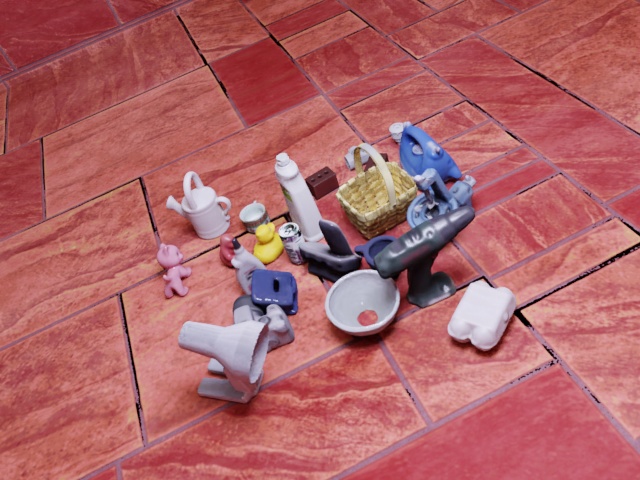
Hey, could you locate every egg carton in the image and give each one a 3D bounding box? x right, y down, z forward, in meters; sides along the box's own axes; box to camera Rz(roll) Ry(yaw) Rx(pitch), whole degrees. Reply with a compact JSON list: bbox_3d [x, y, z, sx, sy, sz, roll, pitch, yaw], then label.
[{"bbox_3d":[0.334,0.155,1.177,0.107,0.069,0.150,16,55,31],"label":"egg carton"}]

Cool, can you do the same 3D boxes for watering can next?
[{"bbox_3d":[-0.335,-0.099,1.571,0.173,0.194,0.100,-21,44,-1],"label":"watering can"}]

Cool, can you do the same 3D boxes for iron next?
[{"bbox_3d":[0.269,-0.246,1.536,0.118,0.142,0.257,-26,44,-6],"label":"iron"}]

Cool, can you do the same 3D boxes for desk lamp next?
[{"bbox_3d":[-0.186,0.244,1.172,0.202,0.214,0.118,1,48,21],"label":"desk lamp"}]

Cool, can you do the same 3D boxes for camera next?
[{"bbox_3d":[-0.146,0.180,1.302,0.143,0.101,0.136,-21,44,0],"label":"camera"}]

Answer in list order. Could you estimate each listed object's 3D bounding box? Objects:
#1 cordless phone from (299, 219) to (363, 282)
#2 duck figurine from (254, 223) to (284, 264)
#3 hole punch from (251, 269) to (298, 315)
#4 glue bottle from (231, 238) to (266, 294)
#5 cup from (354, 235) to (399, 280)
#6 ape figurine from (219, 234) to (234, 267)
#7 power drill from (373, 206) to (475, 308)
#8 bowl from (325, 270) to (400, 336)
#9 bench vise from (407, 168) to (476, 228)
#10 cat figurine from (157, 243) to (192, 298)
[{"bbox_3d":[0.012,0.005,1.353,0.147,0.185,0.094,14,54,30],"label":"cordless phone"},{"bbox_3d":[-0.141,0.003,1.482,0.077,0.086,0.105,12,53,29],"label":"duck figurine"},{"bbox_3d":[-0.106,0.119,1.353,0.101,0.091,0.108,-13,45,8],"label":"hole punch"},{"bbox_3d":[-0.179,0.057,1.379,0.078,0.173,0.037,-37,46,-16],"label":"glue bottle"},{"bbox_3d":[0.140,0.050,1.329,0.117,0.095,0.092,6,50,24],"label":"cup"},{"bbox_3d":[-0.232,0.022,1.491,0.076,0.092,0.078,-4,47,17],"label":"ape figurine"},{"bbox_3d":[0.231,0.043,1.222,0.229,0.209,0.075,-24,44,-4],"label":"power drill"},{"bbox_3d":[0.098,0.151,1.261,0.167,0.075,0.167,-10,45,10],"label":"bowl"},{"bbox_3d":[0.275,-0.103,1.339,0.121,0.220,0.208,16,55,31],"label":"bench vise"},{"bbox_3d":[-0.387,0.068,1.483,0.067,0.118,0.127,-13,45,8],"label":"cat figurine"}]
